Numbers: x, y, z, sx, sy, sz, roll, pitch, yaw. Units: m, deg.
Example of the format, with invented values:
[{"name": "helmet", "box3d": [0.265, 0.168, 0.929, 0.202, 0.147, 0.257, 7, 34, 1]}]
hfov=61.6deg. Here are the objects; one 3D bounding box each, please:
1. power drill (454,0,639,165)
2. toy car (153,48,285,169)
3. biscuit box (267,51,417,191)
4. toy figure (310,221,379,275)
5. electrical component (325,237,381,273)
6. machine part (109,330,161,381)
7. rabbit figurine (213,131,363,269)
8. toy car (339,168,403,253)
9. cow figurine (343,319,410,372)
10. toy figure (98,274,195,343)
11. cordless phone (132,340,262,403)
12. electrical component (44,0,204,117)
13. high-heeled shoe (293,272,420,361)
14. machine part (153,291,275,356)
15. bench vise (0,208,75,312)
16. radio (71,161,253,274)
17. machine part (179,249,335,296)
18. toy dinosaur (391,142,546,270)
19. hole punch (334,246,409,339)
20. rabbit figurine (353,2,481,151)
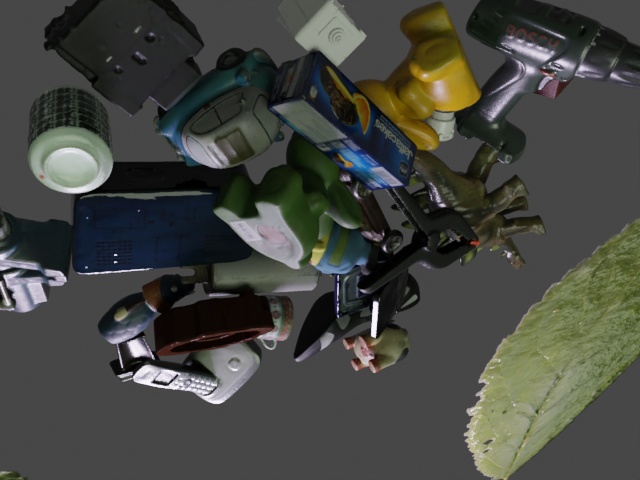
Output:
[{"name": "power drill", "box3d": [0.275, -0.192, 0.686, 0.086, 0.232, 0.207, -51, 169, -27]}, {"name": "toy car", "box3d": [-0.104, -0.136, 0.615, 0.162, 0.103, 0.109, -30, 137, 0]}, {"name": "biscuit box", "box3d": [0.034, -0.128, 0.623, 0.059, 0.063, 0.202, -2, 157, 43]}, {"name": "toy figure", "box3d": [-0.002, -0.002, 0.783, 0.180, 0.089, 0.082, 15, 152, -11]}, {"name": "electrical component", "box3d": [0.061, 0.025, 0.897, 0.102, 0.045, 0.078, -9, 134, -18]}, {"name": "machine part", "box3d": [-0.306, 0.185, 0.880, 0.084, 0.039, 0.138, -5, 136, -14]}, {"name": "rabbit figurine", "box3d": [-0.016, -0.062, 0.657, 0.121, 0.170, 0.159, -12, 133, 47]}, {"name": "toy car", "box3d": [0.061, -0.049, 0.786, 0.053, 0.089, 0.201, -43, 139, -9]}, {"name": "cow figurine", "box3d": [0.116, 0.197, 1.029, 0.127, 0.085, 0.195, -17, 171, -15]}, {"name": "toy figure", "box3d": [-0.257, 0.095, 0.800, 0.154, 0.064, 0.057, -35, 99, 2]}, {"name": "cordless phone", "box3d": [-0.205, 0.198, 0.896, 0.184, 0.089, 0.146, 23, 119, -44]}, {"name": "electrical component", "box3d": [-0.187, -0.197, 0.546, 0.115, 0.058, 0.134, -39, 136, 16]}, {"name": "high-heeled shoe", "box3d": [0.071, 0.145, 0.972, 0.145, 0.086, 0.248, 41, 90, -28]}, {"name": "machine part", "box3d": [-0.159, 0.127, 0.799, 0.179, 0.056, 0.179, -13, 164, -4]}, {"name": "bench vise", "box3d": [-0.401, 0.026, 0.587, 0.241, 0.129, 0.223, 4, 165, -18]}, {"name": "radio", "box3d": [-0.199, -0.032, 0.694, 0.229, 0.073, 0.131, -5, 133, -24]}, {"name": "machine part", "box3d": [-0.090, 0.042, 0.816, 0.243, 0.079, 0.079, -2, 132, -25]}, {"name": "toy dinosaur", "box3d": [0.227, -0.054, 0.862, 0.198, 0.105, 0.470, -36, 133, 15]}, {"name": "hole punch", "box3d": [0.085, 0.078, 0.872, 0.116, 0.092, 0.142, -41, 141, -40]}, {"name": "rabbit figurine", "box3d": [0.106, -0.189, 0.681, 0.173, 0.122, 0.162, -23, 149, 17]}]
